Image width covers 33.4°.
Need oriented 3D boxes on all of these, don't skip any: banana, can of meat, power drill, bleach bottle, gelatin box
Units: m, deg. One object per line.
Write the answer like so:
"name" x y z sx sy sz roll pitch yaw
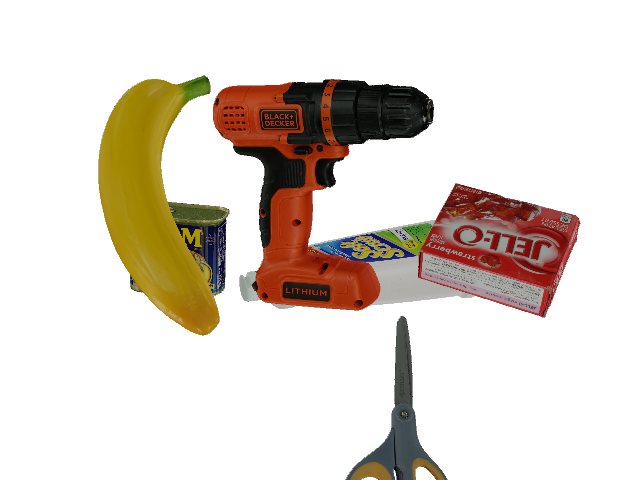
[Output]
"banana" -0.097 -0.032 0.634 0.069 0.198 0.037 -2 -35 -5
"can of meat" -0.146 0.009 1.089 0.102 0.084 0.057 5 17 10
"power drill" 0.006 -0.039 0.876 0.185 0.188 0.057 3 19 23
"bleach bottle" 0.039 0.035 1.146 0.250 0.068 0.103 -9 31 -19
"gelatin box" 0.118 0.004 0.703 0.089 0.030 0.073 17 47 17

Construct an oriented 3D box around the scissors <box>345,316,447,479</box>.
"scissors" 0.050 0.152 0.856 0.096 0.202 0.016 -8 -35 -12
